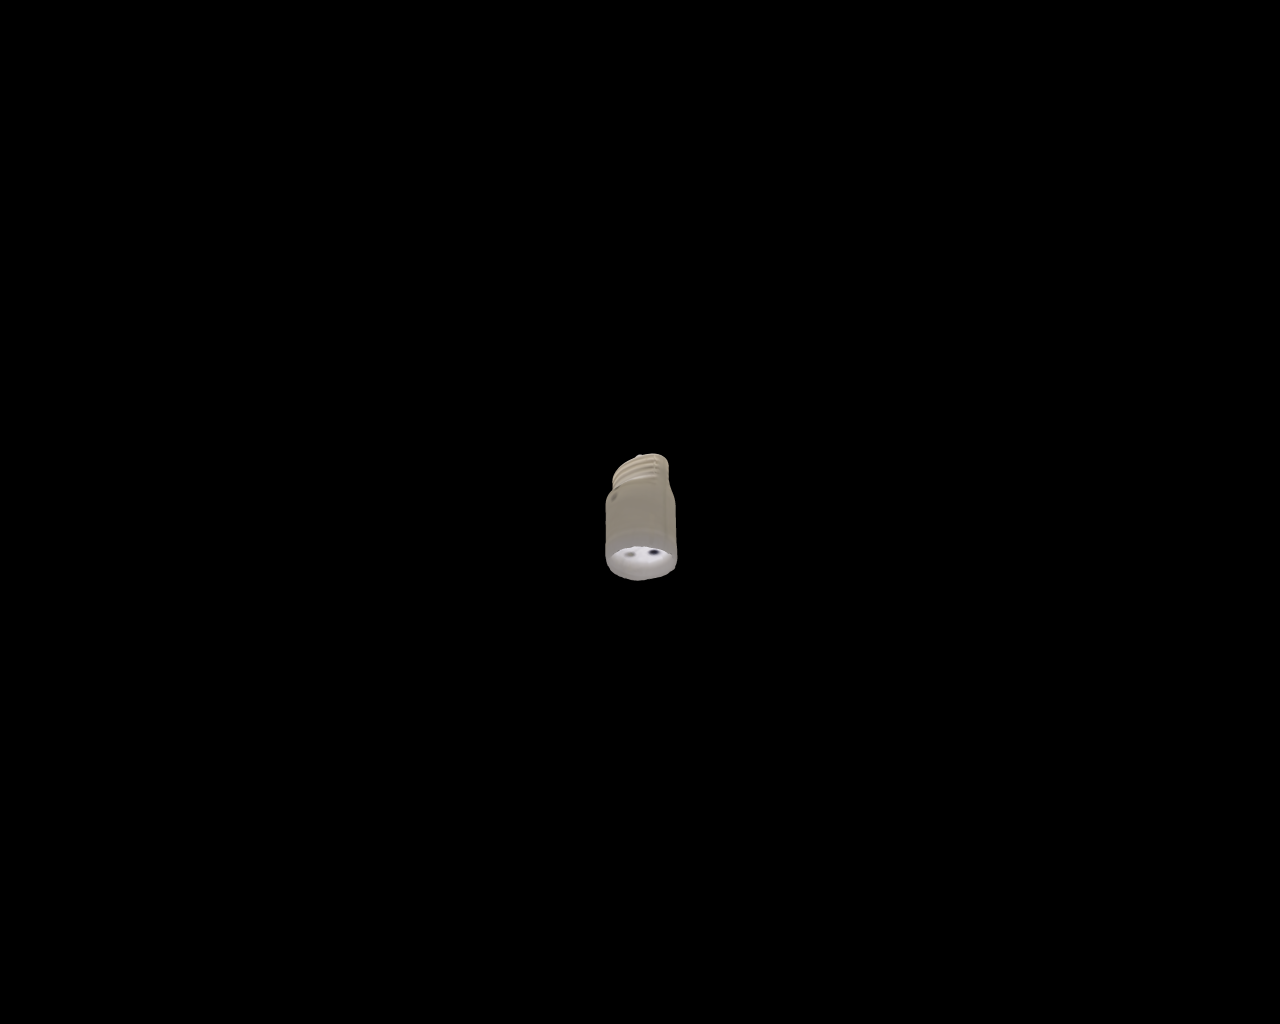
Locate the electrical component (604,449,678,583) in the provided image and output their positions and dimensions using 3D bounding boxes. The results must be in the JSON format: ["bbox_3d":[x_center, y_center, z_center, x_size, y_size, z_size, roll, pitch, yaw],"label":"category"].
[{"bbox_3d":[0.001,-0.003,0.650,0.043,0.081,0.043,0,-33,0],"label":"electrical component"}]
